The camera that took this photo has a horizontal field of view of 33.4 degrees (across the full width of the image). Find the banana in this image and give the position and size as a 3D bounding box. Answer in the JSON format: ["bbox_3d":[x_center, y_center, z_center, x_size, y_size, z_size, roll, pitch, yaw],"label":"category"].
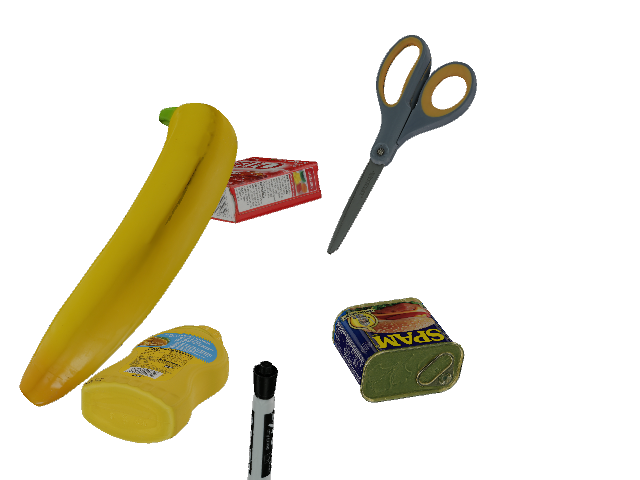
[{"bbox_3d":[-0.081,-0.007,0.516,0.037,0.197,0.070,38,-43,-19],"label":"banana"}]

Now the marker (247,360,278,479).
[{"bbox_3d":[-0.046,0.146,0.837,0.020,0.121,0.020,4,29,-2],"label":"marker"}]

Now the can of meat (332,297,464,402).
[{"bbox_3d":[0.070,0.100,1.007,0.102,0.057,0.084,-6,32,-20],"label":"can of meat"}]

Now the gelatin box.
[{"bbox_3d":[-0.054,-0.038,0.763,0.073,0.030,0.089,-17,16,-31],"label":"gelatin box"}]

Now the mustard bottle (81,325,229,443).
[{"bbox_3d":[-0.142,0.126,1.027,0.096,0.058,0.191,8,19,18],"label":"mustard bottle"}]

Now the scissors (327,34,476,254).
[{"bbox_3d":[0.072,-0.078,0.904,0.096,0.202,0.016,10,-11,21],"label":"scissors"}]
